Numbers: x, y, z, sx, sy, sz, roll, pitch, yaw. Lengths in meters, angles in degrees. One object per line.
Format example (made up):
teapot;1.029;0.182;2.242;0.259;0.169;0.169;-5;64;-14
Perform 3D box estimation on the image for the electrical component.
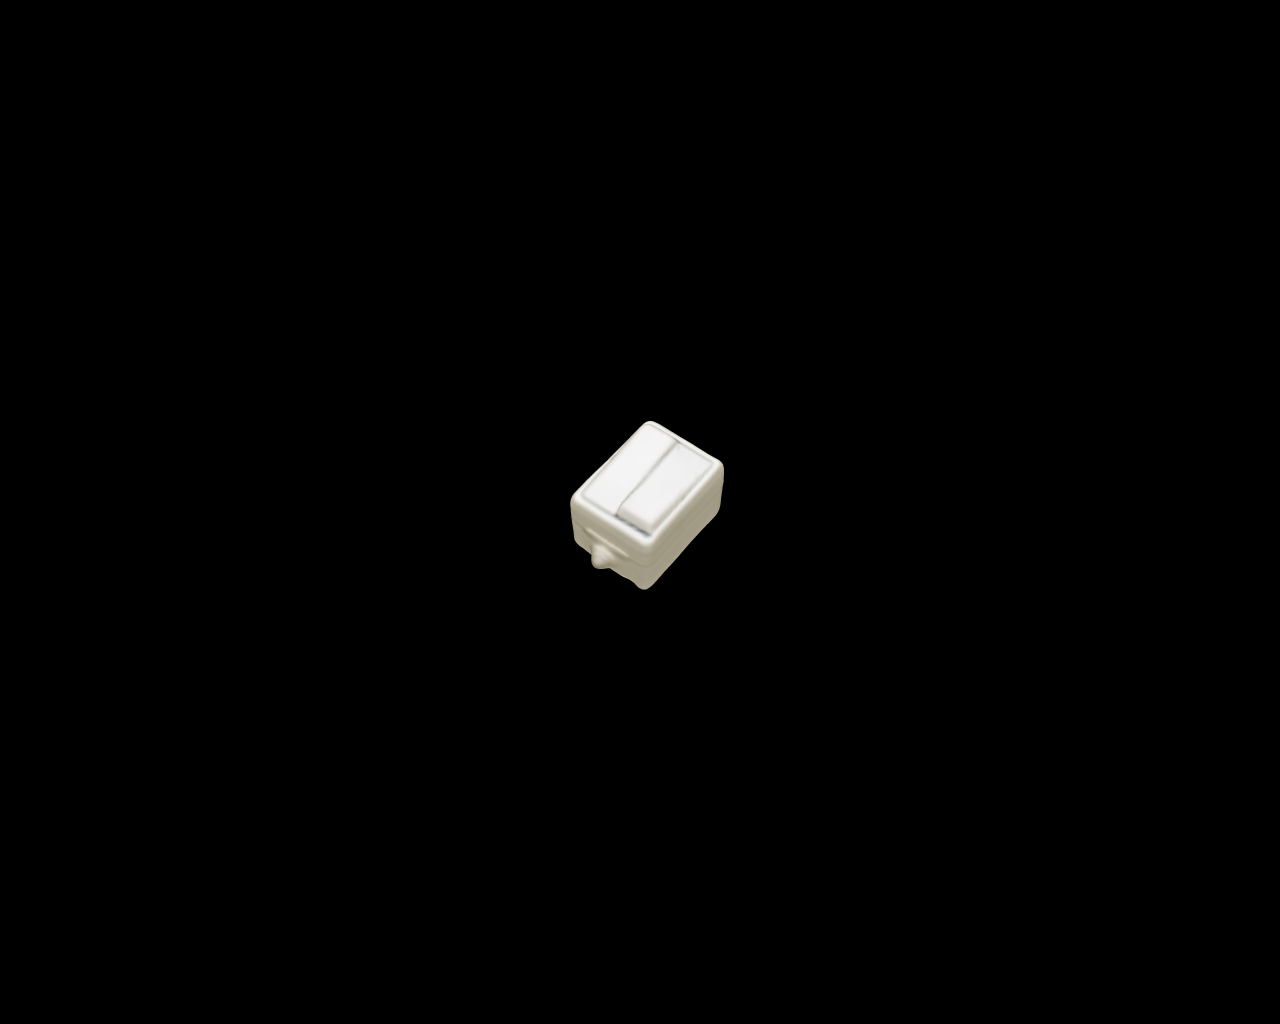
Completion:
electrical component;0.001;-0.003;0.650;0.062;0.096;0.061;33;-28;20
